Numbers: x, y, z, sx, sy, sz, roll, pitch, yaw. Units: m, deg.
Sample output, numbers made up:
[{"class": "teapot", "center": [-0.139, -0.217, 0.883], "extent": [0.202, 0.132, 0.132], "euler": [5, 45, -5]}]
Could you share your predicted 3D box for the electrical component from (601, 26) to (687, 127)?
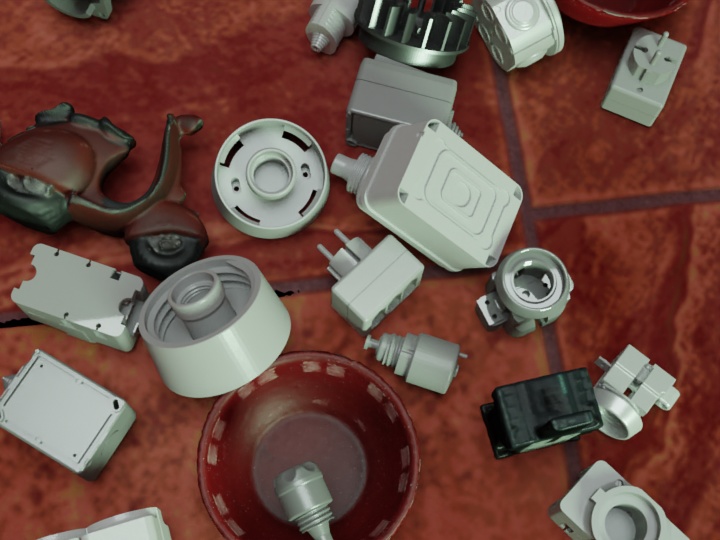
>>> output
[{"class": "electrical component", "center": [0.243, -0.171, 0.901], "extent": [0.047, 0.076, 0.065], "euler": [23, 72, 6]}]

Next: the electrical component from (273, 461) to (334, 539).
[{"class": "electrical component", "center": [-0.034, 0.165, 0.743], "extent": [0.035, 0.035, 0.061], "euler": [-24, 77, -9]}]

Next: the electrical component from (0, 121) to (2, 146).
[{"class": "electrical component", "center": [-0.356, -0.089, 0.861], "extent": [0.121, 0.063, 0.078], "euler": [-1, 71, -2]}]

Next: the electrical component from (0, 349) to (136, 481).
[{"class": "electrical component", "center": [-0.224, 0.106, 0.801], "extent": [0.096, 0.061, 0.061], "euler": [29, 73, 8]}]

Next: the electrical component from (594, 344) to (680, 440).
[{"class": "electrical component", "center": [0.204, 0.096, 0.828], "extent": [0.066, 0.048, 0.055], "euler": [38, 67, 10]}]

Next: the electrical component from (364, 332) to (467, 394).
[{"class": "electrical component", "center": [0.042, 0.068, 0.834], "extent": [0.078, 0.040, 0.040], "euler": [18, 72, 4]}]

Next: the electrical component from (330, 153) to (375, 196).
[{"class": "electrical component", "center": [0.007, -0.075, 0.879], "extent": [0.062, 0.043, 0.043], "euler": [25, 73, 8]}]

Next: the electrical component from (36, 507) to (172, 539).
[{"class": "electrical component", "center": [-0.207, 0.218, 0.749], "extent": [0.150, 0.089, 0.061], "euler": [-16, 73, -7]}]

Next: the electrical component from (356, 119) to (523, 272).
[{"class": "electrical component", "center": [0.062, -0.056, 0.841], "extent": [0.113, 0.057, 0.078], "euler": [34, 70, -29]}]

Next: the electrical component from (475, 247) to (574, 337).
[{"class": "electrical component", "center": [0.132, 0.016, 0.846], "extent": [0.078, 0.057, 0.058], "euler": [-24, 74, -9]}]

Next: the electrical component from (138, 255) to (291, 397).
[{"class": "electrical component", "center": [-0.113, 0.035, 0.802], "extent": [0.108, 0.060, 0.108], "euler": [-15, 38, 12]}]

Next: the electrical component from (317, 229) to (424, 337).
[{"class": "electrical component", "center": [0.000, 0.000, 0.852], "extent": [0.066, 0.047, 0.077], "euler": [-43, 78, -14]}]

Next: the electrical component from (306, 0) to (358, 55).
[{"class": "electrical component", "center": [-0.021, -0.223, 0.927], "extent": [0.043, 0.043, 0.081], "euler": [25, 73, 6]}]

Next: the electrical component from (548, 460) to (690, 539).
[{"class": "electrical component", "center": [0.191, 0.189, 0.790], "extent": [0.089, 0.055, 0.050], "euler": [43, 75, 11]}]

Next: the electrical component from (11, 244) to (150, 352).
[{"class": "electrical component", "center": [-0.213, 0.023, 0.832], "extent": [0.089, 0.055, 0.050], "euler": [18, 72, 4]}]

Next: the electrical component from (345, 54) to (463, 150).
[{"class": "electrical component", "center": [0.041, -0.131, 0.889], "extent": [0.096, 0.061, 0.061], "euler": [15, 72, 3]}]

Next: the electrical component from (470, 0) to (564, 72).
[{"class": "electrical component", "center": [0.134, -0.211, 0.910], "extent": [0.051, 0.080, 0.080], "euler": [-29, 75, -5]}]

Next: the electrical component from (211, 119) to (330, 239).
[{"class": "electrical component", "center": [-0.073, -0.075, 0.879], "extent": [0.099, 0.064, 0.099], "euler": [0, 85, -5]}]
